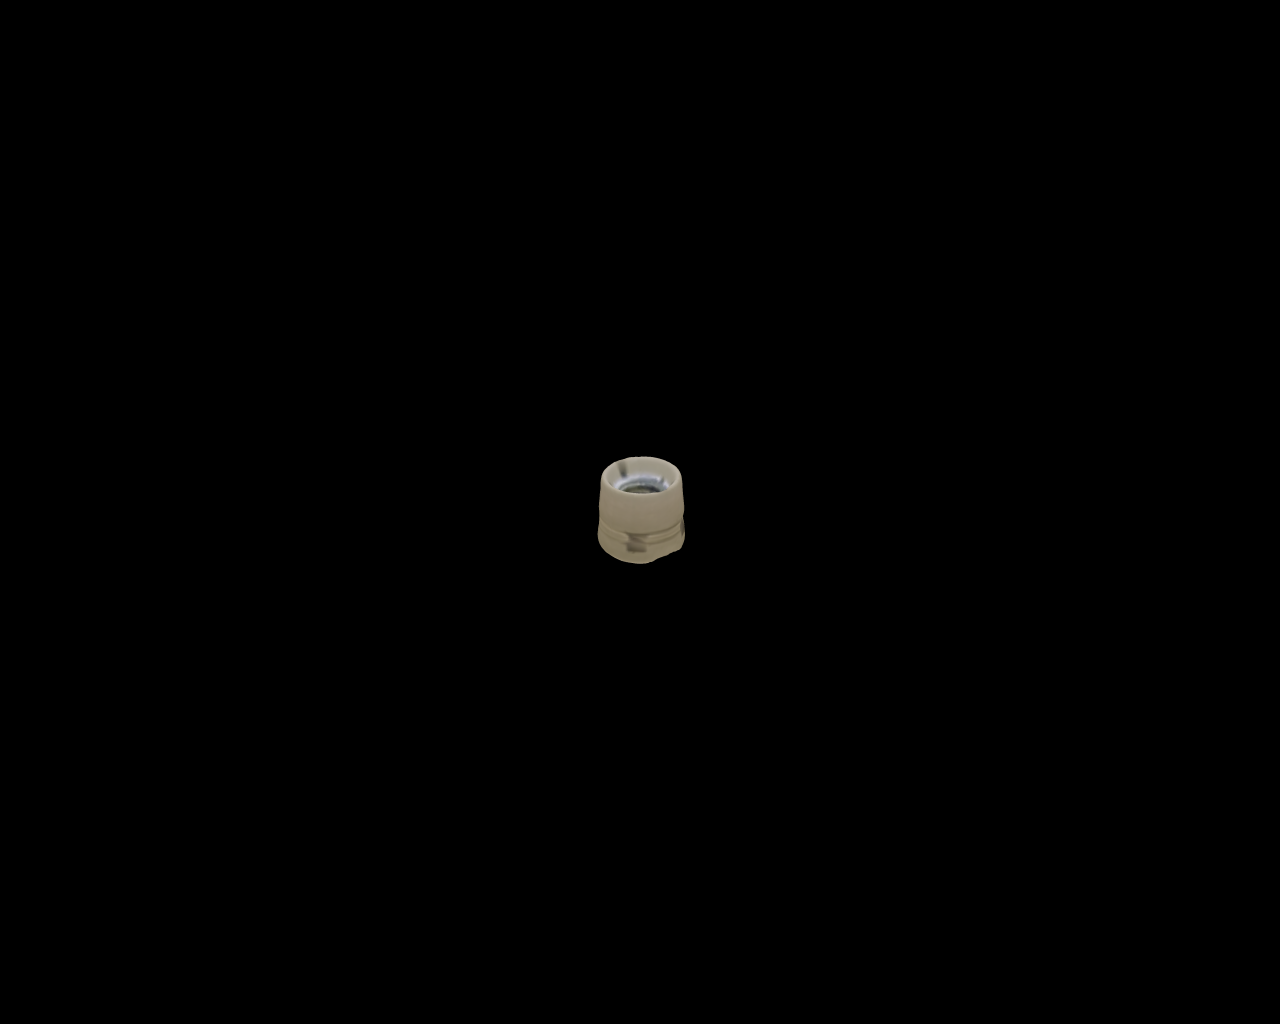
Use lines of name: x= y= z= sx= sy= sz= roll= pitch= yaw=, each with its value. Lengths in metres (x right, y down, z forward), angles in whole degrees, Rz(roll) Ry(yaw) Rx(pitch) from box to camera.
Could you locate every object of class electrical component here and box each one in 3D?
electrical component: x=0.001 y=-0.003 z=0.650 sx=0.055 sy=0.047 sz=0.055 roll=0 pitch=31 yaw=0
